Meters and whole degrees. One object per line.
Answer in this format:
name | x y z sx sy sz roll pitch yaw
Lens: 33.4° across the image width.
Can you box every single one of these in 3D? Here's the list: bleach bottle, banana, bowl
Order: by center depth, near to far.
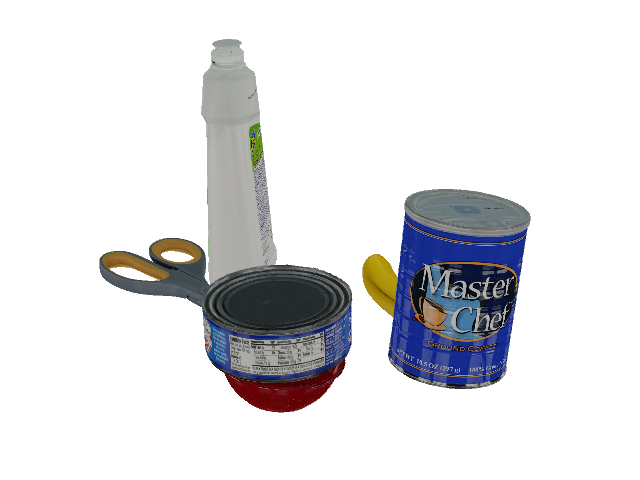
bleach bottle | -0.085 -0.078 1.070 0.068 0.251 0.102 0 27 4
banana | 0.092 0.061 1.167 0.069 0.037 0.198 4 19 -36
bowl | -0.051 0.167 1.329 0.162 0.055 0.162 3 22 -2

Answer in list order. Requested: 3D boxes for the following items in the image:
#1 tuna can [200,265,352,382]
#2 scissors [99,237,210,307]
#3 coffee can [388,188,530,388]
tuna can | -0.024 0.046 0.608 0.086 0.034 0.086 -1 23 0
scissors | -0.085 0.037 0.860 0.202 0.016 0.096 16 29 23
coffee can | 0.114 0.038 0.894 0.103 0.140 0.103 4 20 -2
